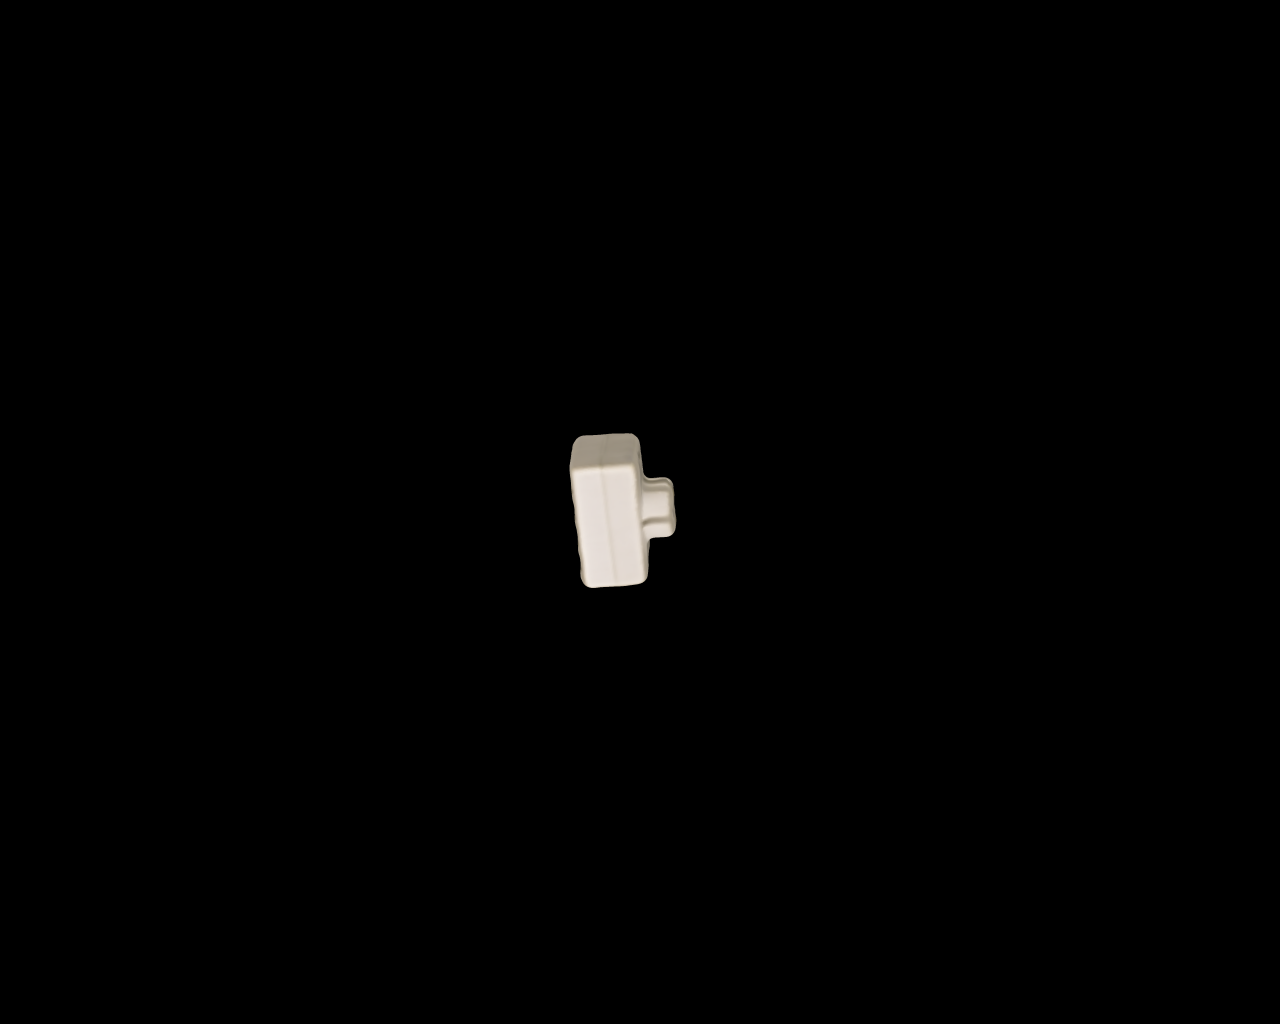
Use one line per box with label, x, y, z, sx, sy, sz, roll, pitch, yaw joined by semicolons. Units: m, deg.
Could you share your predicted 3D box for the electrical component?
electrical component;0.001;-0.003;0.650;0.076;0.083;0.047;-4;28;2
